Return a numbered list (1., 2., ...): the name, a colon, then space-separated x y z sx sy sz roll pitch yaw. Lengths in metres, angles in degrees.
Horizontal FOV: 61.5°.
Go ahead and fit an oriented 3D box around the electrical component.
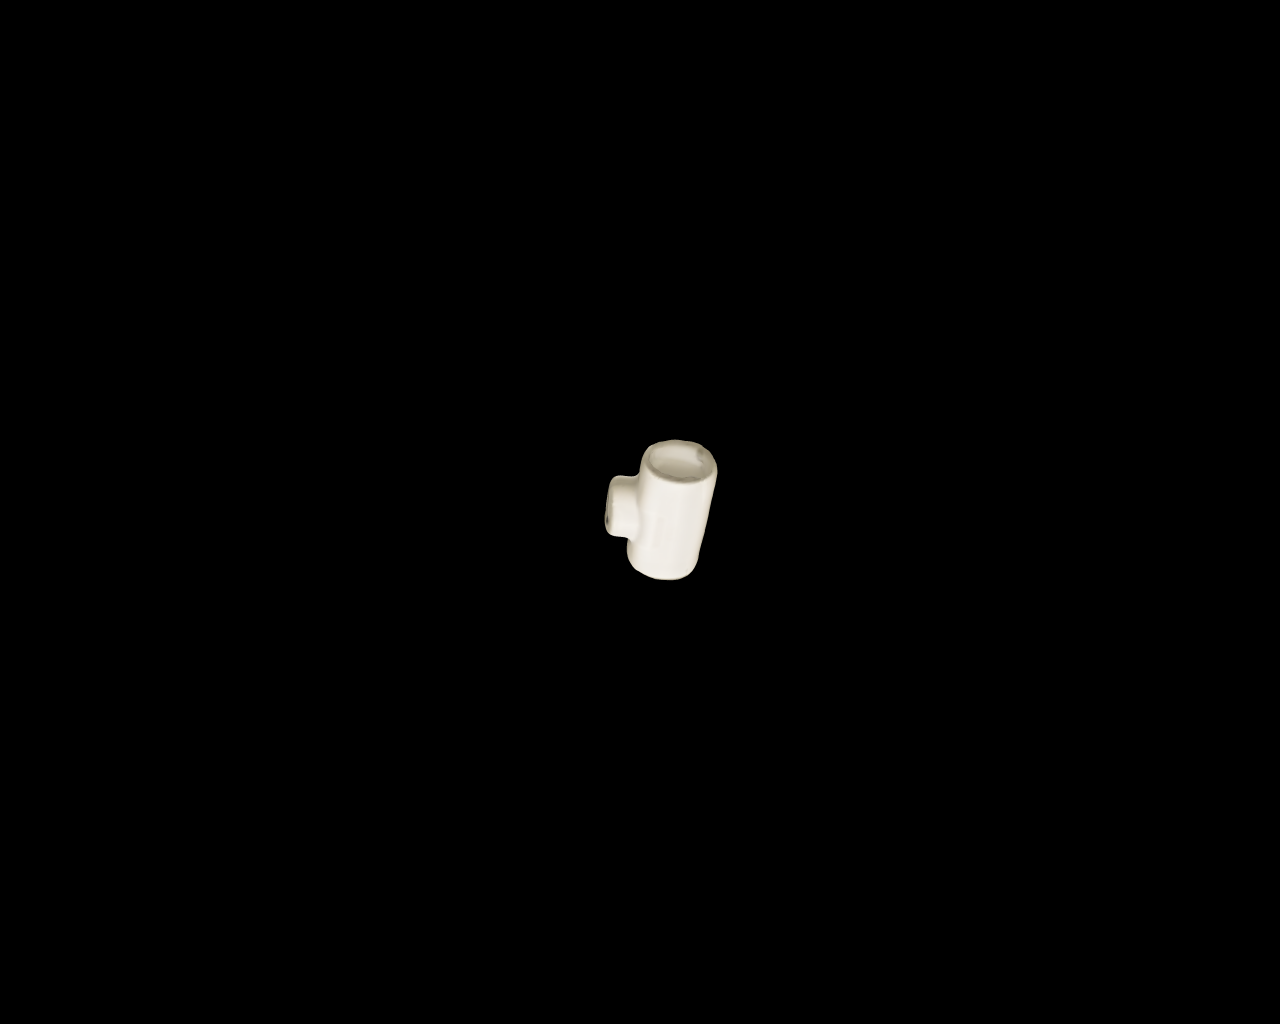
1. electrical component: 0.001 -0.003 0.650 0.079 0.077 0.043 5 40 -4
